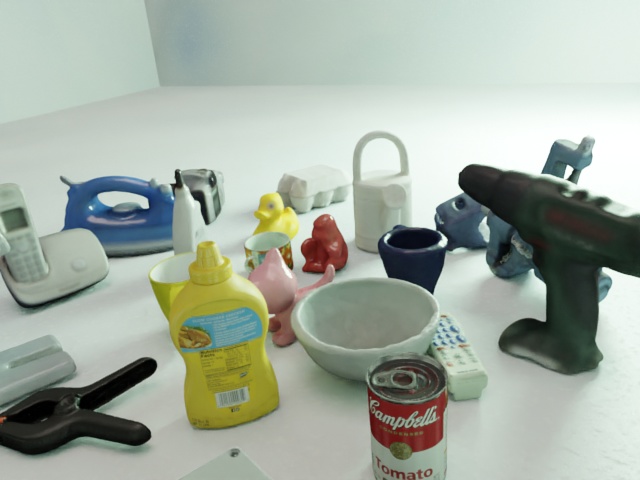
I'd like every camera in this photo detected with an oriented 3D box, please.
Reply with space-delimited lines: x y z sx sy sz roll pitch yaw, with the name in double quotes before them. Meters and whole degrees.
"camera" -0.273 -0.098 1.173 0.136 0.101 0.143 -3 23 4

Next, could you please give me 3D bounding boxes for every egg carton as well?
"egg carton" -0.011 -0.109 1.189 0.151 0.069 0.107 -20 27 -31

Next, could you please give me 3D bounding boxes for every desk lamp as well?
"desk lamp" -0.406 0.082 0.624 0.204 0.214 0.117 -22 28 -35

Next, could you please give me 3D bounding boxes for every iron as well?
"iron" -0.341 -0.056 1.033 0.258 0.141 0.118 -4 23 3

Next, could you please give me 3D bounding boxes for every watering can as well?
"watering can" 0.106 -0.082 0.940 0.101 0.194 0.172 -16 25 -25

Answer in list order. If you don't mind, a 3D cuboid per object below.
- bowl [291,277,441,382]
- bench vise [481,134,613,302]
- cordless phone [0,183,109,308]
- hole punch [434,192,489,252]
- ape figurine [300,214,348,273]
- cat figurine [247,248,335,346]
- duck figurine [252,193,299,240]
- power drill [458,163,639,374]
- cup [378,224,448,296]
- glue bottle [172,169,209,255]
"bowl" 0.053 0.109 0.648 0.167 0.075 0.167 -4 23 2
"bench vise" 0.289 -0.036 0.761 0.206 0.220 0.122 17 31 41
"cordless phone" -0.413 -0.003 0.866 0.148 0.185 0.093 -24 29 -38
"hole punch" 0.239 -0.040 0.946 0.101 0.091 0.108 -3 23 3
"ape figurine" 0.008 0.003 0.888 0.076 0.092 0.077 -16 25 -24
"cat figurine" -0.037 0.065 0.715 0.128 0.118 0.067 -11 24 -14
"duck figurine" -0.082 -0.044 1.026 0.077 0.086 0.105 10 27 32
"power drill" 0.250 0.030 0.625 0.228 0.209 0.076 16 30 40
"cup" 0.123 0.035 0.785 0.092 0.095 0.117 -8 23 -8
"glue bottle" -0.207 -0.028 0.900 0.037 0.173 0.078 0 23 12
